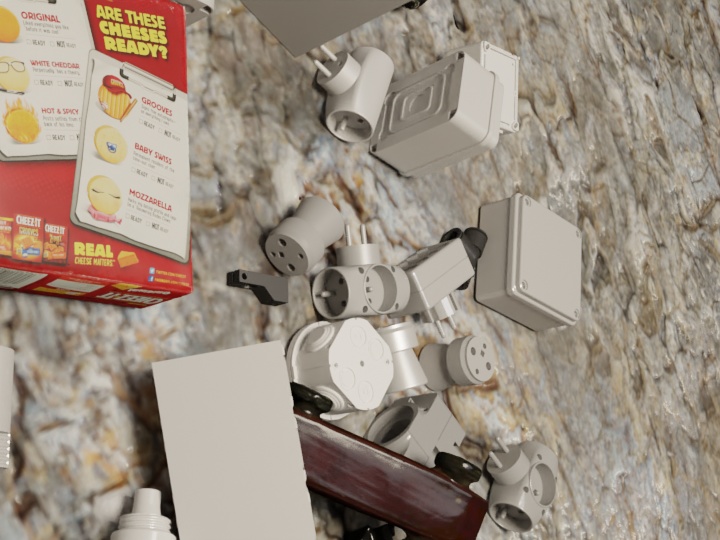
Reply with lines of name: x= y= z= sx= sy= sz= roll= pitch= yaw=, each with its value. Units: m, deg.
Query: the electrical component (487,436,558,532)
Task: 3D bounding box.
electrical component: x=0.145 y=0.191 z=1.009 sx=0.079 sy=0.044 sz=0.077 roll=53 pitch=46 yaw=-22

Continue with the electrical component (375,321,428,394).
electrical component: x=0.030 y=0.075 z=0.921 sx=0.045 sy=0.045 sz=0.055 roll=-12 pitch=87 yaw=-48

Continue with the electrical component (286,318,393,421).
electrical component: x=-0.016 y=0.079 z=0.865 sx=0.080 sy=0.051 sz=0.080 roll=17 pitch=66 yaw=-43

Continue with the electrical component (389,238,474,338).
electrical component: x=0.067 y=0.024 z=0.973 sx=0.083 sy=0.047 sz=0.075 roll=-34 pitch=103 yaw=-47

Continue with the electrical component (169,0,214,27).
electrical component: x=-0.166 y=-0.222 z=0.776 sx=0.113 sy=0.078 sz=0.057 roll=18 pitch=69 yaw=-43

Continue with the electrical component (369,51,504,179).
electrical component: x=0.070 y=-0.138 z=0.978 sx=0.057 sy=0.113 sz=0.078 roll=29 pitch=58 yaw=-35

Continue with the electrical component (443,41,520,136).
electrical component: x=0.118 y=-0.172 z=1.083 sx=0.062 sy=0.061 sz=0.096 roll=11 pitch=78 yaw=-45

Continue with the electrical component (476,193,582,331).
electrical component: x=0.172 y=-0.006 z=1.089 sx=0.109 sy=0.056 sz=0.108 roll=26 pitch=60 yaw=-40

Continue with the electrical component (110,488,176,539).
electrical component: x=-0.142 y=0.176 z=0.707 sx=0.048 sy=0.048 sz=0.062 roll=26 pitch=54 yaw=-40

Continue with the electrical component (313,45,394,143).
electrical component: x=-0.012 y=-0.166 z=0.949 sx=0.079 sy=0.044 sz=0.077 roll=39 pitch=52 yaw=-32

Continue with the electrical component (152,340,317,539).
electrical component: x=-0.085 y=0.131 z=0.744 sx=0.089 sy=0.061 sz=0.150 roll=-10 pitch=84 yaw=-5

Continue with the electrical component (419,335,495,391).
electrical component: x=0.088 y=0.084 z=0.971 sx=0.045 sy=0.055 sz=0.045 roll=17 pitch=66 yaw=-43

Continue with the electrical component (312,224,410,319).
electrical component: x=0.000 y=0.000 z=0.909 sx=0.077 sy=0.044 sz=0.079 roll=-2 pitch=85 yaw=-47

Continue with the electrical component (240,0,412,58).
electrical component: x=-0.014 y=-0.258 z=0.868 sx=0.105 sy=0.186 sz=0.060 roll=43 pitch=51 yaw=-30

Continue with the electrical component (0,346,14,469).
electrical component: x=-0.230 y=0.087 z=0.638 sx=0.043 sy=0.043 sz=0.081 roll=13 pitch=69 yaw=-44

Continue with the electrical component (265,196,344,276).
electrical component: x=-0.045 y=-0.027 z=0.871 sx=0.045 sy=0.045 sz=0.055 roll=58 pitch=45 yaw=-18

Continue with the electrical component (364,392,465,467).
electrical component: x=0.041 y=0.150 z=0.905 sx=0.055 sy=0.050 sz=0.089 roll=54 pitch=46 yaw=-21
